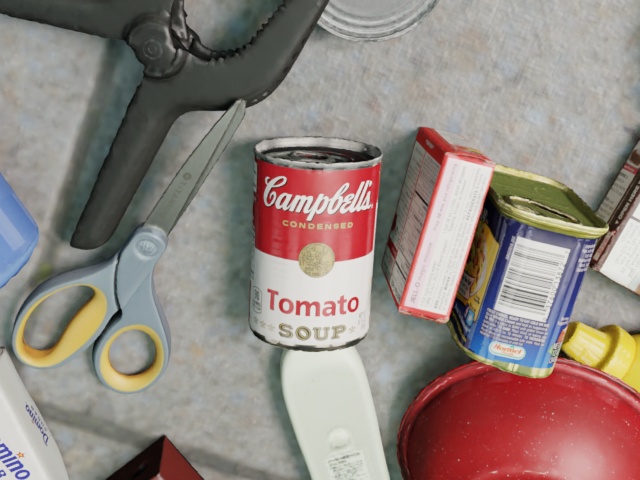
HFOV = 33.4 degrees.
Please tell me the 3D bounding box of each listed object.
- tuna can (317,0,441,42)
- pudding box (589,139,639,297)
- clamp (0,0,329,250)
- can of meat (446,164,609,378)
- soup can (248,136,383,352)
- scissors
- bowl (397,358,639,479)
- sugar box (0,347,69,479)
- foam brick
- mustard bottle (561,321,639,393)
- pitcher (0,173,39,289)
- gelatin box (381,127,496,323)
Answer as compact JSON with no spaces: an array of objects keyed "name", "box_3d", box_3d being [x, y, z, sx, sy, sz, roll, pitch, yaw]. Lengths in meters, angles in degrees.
[{"name":"tuna can","box_3d":[0.024,-0.146,0.548,0.086,0.034,0.086,-1,106,-3]},{"name":"pudding box","box_3d":[0.214,-0.001,0.600,0.113,0.039,0.090,26,100,-13]},{"name":"clamp","box_3d":[-0.080,-0.089,0.541,0.210,0.036,0.164,-15,109,15]},{"name":"can of meat","box_3d":[0.102,0.014,0.564,0.057,0.102,0.084,13,107,-7]},{"name":"soup can","box_3d":[-0.004,0.001,0.571,0.068,0.068,0.102,2,107,-4]},{"name":"scissors","box_3d":[-0.083,0.017,0.576,0.202,0.016,0.096,-37,117,19]},{"name":"bowl","box_3d":[0.118,0.143,0.595,0.162,0.055,0.162,8,123,11]},{"name":"sugar box","box_3d":[-0.242,0.137,0.607,0.176,0.048,0.093,-22,107,-1]},{"name":"foam brick","box_3d":[-0.105,0.163,0.619,0.078,0.053,0.051,-38,105,6]},{"name":"mustard bottle","box_3d":[0.215,0.106,0.618,0.191,0.058,0.096,35,121,-12]},{"name":"pitcher","box_3d":[-0.256,-0.056,0.505,0.149,0.145,0.242,-31,108,11]},{"name":"gelatin box","box_3d":[0.061,-0.010,0.569,0.030,0.073,0.089,12,104,-8]}]
